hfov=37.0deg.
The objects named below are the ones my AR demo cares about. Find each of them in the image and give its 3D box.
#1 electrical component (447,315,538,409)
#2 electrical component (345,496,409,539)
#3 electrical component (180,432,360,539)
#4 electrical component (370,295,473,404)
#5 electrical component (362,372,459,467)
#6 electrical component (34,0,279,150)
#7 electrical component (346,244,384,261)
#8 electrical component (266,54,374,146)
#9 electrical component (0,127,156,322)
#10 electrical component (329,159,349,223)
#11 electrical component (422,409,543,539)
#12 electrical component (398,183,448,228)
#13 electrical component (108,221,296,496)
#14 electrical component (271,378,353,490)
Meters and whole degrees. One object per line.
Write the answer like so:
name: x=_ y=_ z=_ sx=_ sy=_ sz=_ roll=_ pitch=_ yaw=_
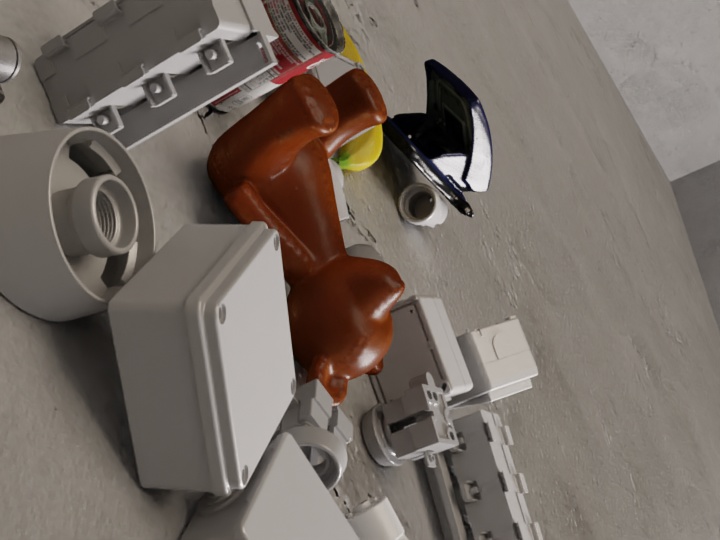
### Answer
electrical component: x=0.095 y=0.086 z=0.915 sx=0.062 sy=0.096 sz=0.061 roll=-12 pitch=77 yaw=-38
electrical component: x=0.016 y=0.181 z=0.701 sx=0.065 sy=0.044 sz=0.044 roll=62 pitch=22 yaw=3
electrical component: x=-0.047 y=0.151 z=0.577 sx=0.099 sy=0.048 sz=0.099 roll=59 pitch=23 yaw=-16
electrical component: x=0.046 y=0.073 z=0.849 sx=0.061 sy=0.062 sz=0.096 roll=5 pitch=63 yaw=-65
electrical component: x=0.035 y=0.116 z=0.791 sx=0.048 sy=0.055 sz=0.066 roll=22 pitch=48 yaw=-60
electrical component: x=-0.117 y=-0.125 z=0.605 sx=0.063 sy=0.121 sz=0.078 roll=-16 pitch=82 yaw=-65
electrical component: x=0.000 y=0.000 z=0.846 sx=0.043 sy=0.043 sz=0.062 roll=58 pitch=22 yaw=-17
electrical component: x=-0.040 y=-0.144 z=0.890 sx=0.096 sy=0.061 sz=0.061 roll=14 pitch=56 yaw=-53
electrical component: x=-0.149 y=-0.024 z=0.539 sx=0.099 sy=0.064 sz=0.099 roll=-9 pitch=90 yaw=-69
electrical component: x=-0.037 y=-0.068 z=0.829 sx=0.077 sy=0.044 sz=0.079 roll=66 pitch=22 yaw=0
electrical component: x=0.096 y=0.177 z=0.853 sx=0.079 sy=0.063 sz=0.121 roll=25 pitch=46 yaw=-58
electrical component: x=0.064 y=-0.062 z=1.060 sx=0.046 sy=0.040 sz=0.040 roll=19 pitch=50 yaw=-68
electrical component: x=-0.078 y=0.043 z=0.561 sx=0.108 sy=0.056 sz=0.108 roll=-62 pitch=150 yaw=-63
electrical component: x=-0.032 y=0.106 z=0.665 sx=0.066 sy=0.048 sz=0.055 roll=55 pitch=17 yaw=-24
